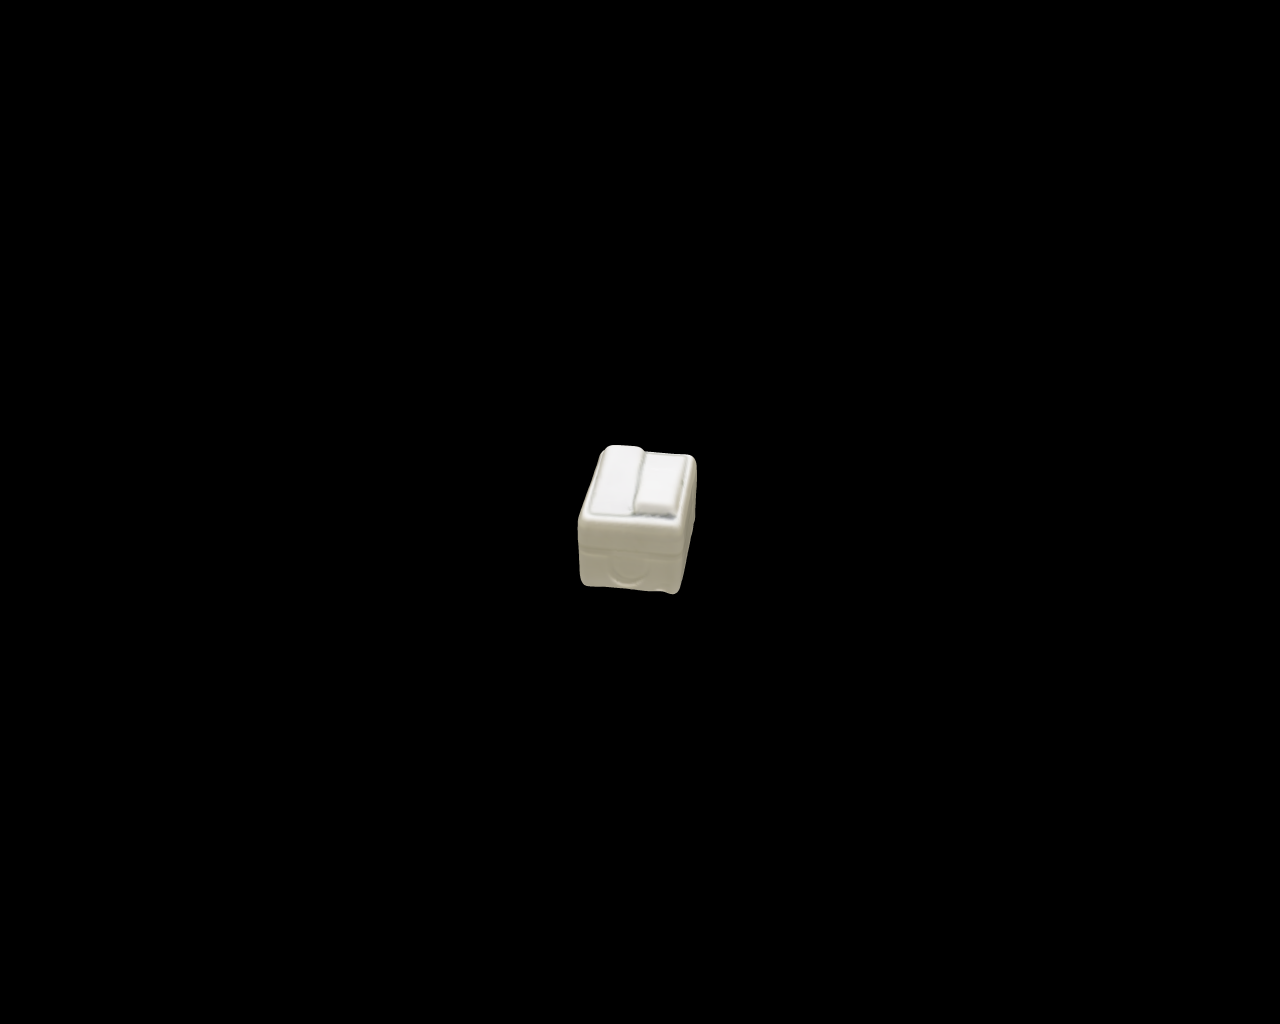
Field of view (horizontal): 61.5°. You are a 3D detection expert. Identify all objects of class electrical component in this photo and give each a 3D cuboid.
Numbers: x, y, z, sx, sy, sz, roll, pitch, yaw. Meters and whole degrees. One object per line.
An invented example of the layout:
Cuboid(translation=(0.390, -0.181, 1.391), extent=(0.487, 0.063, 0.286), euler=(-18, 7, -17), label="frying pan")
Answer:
Cuboid(translation=(0.001, -0.003, 0.650), extent=(0.062, 0.061, 0.096), euler=(6, 37, 8), label="electrical component")
